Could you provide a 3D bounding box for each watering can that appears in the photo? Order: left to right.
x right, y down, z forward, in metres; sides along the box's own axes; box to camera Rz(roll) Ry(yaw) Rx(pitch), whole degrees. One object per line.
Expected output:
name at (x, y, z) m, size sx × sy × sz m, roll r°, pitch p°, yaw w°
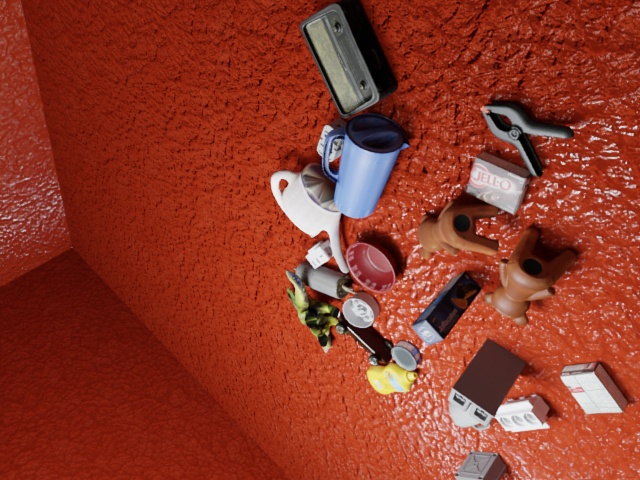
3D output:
watering can at (0.004, -0.071, 1.412) m, size 0.348 × 0.106 × 0.220 m, roll 47°, pitch 144°, yaw 0°

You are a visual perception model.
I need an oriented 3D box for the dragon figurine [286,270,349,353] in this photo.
dragon figurine at (-0.047, 0.222, 1.677) m, size 0.244 × 0.123 × 0.404 m, roll 14°, pitch 139°, yaw 58°
